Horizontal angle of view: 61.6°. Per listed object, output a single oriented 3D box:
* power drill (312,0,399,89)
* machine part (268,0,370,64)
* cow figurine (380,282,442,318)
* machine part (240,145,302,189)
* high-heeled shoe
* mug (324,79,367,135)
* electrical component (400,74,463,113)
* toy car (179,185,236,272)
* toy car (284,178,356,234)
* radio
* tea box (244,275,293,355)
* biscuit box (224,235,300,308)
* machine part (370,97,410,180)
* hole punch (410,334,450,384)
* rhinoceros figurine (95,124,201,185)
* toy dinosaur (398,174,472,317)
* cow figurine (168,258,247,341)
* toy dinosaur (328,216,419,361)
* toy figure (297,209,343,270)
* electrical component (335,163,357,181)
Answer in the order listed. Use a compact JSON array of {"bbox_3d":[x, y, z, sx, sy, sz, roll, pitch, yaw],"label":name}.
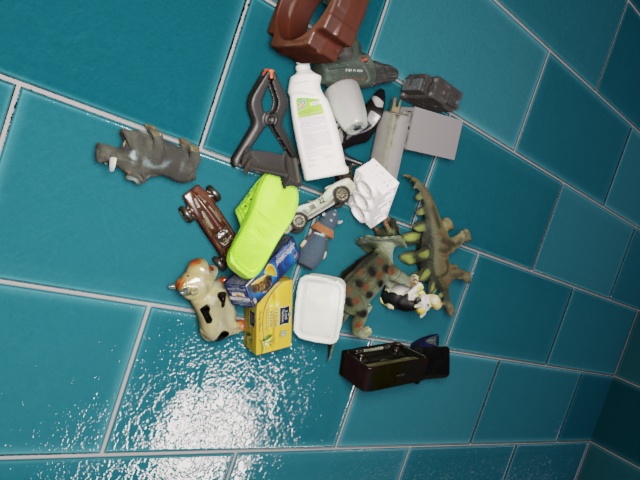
[{"bbox_3d":[0.081,-0.444,1.209,0.232,0.086,0.207,-20,122,-28],"label":"power drill"},{"bbox_3d":[0.000,-0.454,1.059,0.087,0.202,0.201,19,91,-43],"label":"machine part"},{"bbox_3d":[0.241,0.160,1.444,0.098,0.168,0.068,-46,131,-18],"label":"cow figurine"},{"bbox_3d":[-0.099,-0.155,1.131,0.139,0.039,0.084,12,63,-32],"label":"machine part"},{"bbox_3d":[0.062,-0.276,1.265,0.145,0.086,0.249,21,66,-5],"label":"high-heeled shoe"},{"bbox_3d":[0.052,-0.284,1.190,0.110,0.107,0.080,-27,159,14],"label":"mug"},{"bbox_3d":[0.270,-0.366,1.341,0.134,0.115,0.058,16,89,-38],"label":"electrical component"},{"bbox_3d":[-0.215,-0.023,1.125,0.089,0.053,0.201,-38,124,-18],"label":"toy car"},{"bbox_3d":[-0.007,-0.075,1.230,0.202,0.073,0.056,-32,88,-10],"label":"toy car"},{"bbox_3d":[0.173,0.342,1.470,0.229,0.131,0.073,2,102,-37],"label":"radio"},{"bbox_3d":[-0.120,0.168,1.241,0.098,0.068,0.169,-10,108,-33],"label":"tea box"},{"bbox_3d":[-0.121,0.063,1.167,0.203,0.063,0.059,-49,131,-46],"label":"biscuit box"},{"bbox_3d":[0.169,-0.228,1.332,0.079,0.079,0.243,3,101,-37],"label":"machine part"},{"bbox_3d":[0.325,0.353,1.628,0.116,0.092,0.142,-4,112,-4],"label":"hole punch"},{"bbox_3d":[-0.318,-0.155,1.002,0.190,0.073,0.112,9,109,-40],"label":"rhinoceros figurine"},{"bbox_3d":[0.321,0.019,1.505,0.198,0.105,0.470,-25,112,-25],"label":"toy dinosaur"},{"bbox_3d":[-0.238,0.127,1.136,0.127,0.086,0.194,-27,119,-35],"label":"cow figurine"},{"bbox_3d":[0.106,0.114,1.370,0.192,0.131,0.405,44,81,-24],"label":"toy dinosaur"},{"bbox_3d":[-0.003,-0.005,1.285,0.064,0.058,0.154,38,75,-44],"label":"toy figure"},{"bbox_3d":[0.058,-0.153,1.307,0.094,0.021,0.063,-29,119,-26],"label":"electrical component"}]
